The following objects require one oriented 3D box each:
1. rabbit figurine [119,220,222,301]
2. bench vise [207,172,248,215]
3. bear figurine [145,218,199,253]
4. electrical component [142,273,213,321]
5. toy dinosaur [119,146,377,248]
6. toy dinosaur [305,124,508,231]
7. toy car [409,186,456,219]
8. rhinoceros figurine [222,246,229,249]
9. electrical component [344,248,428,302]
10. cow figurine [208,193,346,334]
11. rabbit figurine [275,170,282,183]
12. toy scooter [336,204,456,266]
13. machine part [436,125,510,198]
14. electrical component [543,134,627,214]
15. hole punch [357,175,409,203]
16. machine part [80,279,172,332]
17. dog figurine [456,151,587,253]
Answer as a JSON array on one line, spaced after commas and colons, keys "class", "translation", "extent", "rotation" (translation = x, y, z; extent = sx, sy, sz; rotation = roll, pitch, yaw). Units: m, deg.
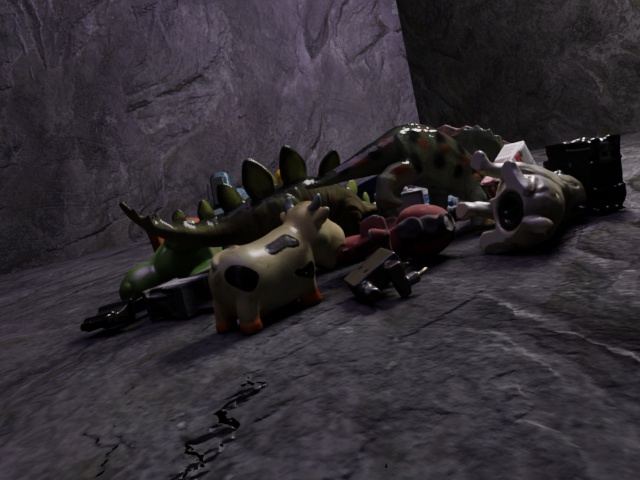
[{"class": "rabbit figurine", "translation": [-0.252, 0.042, 0.889], "extent": [0.170, 0.121, 0.159], "rotation": [-28, 14, -1]}, {"class": "bench vise", "translation": [-0.191, -0.034, 1.251], "extent": [0.129, 0.224, 0.240], "rotation": [-28, -26, 1]}, {"class": "bear figurine", "translation": [-0.294, 0.004, 1.198], "extent": [0.120, 0.131, 0.196], "rotation": [-7, 14, 5]}, {"class": "electrical component", "translation": [-0.176, 0.078, 0.741], "extent": [0.119, 0.047, 0.075], "rotation": [-10, 8, 32]}, {"class": "toy dinosaur", "translation": [-0.054, -0.035, 0.805], "extent": [0.471, 0.198, 0.105], "rotation": [-17, 5, -41]}, {"class": "toy dinosaur", "translation": [0.168, -0.117, 0.861], "extent": [0.404, 0.192, 0.131], "rotation": [15, -20, -31]}, {"class": "toy car", "translation": [0.217, -0.085, 1.098], "extent": [0.109, 0.102, 0.161], "rotation": [-13, 5, 2]}, {"class": "rhinoceros figurine", "translation": [-0.087, -0.018, 0.950], "extent": [0.190, 0.073, 0.112], "rotation": [-46, 19, -20]}, {"class": "electrical component", "translation": [0.073, 0.042, 0.616], "extent": [0.078, 0.045, 0.102], "rotation": [-43, 11, -11]}, {"class": "cow figurine", "translation": [-0.046, 0.021, 0.642], "extent": [0.195, 0.127, 0.086], "rotation": [-22, 15, -41]}, {"class": "rabbit figurine", "translation": [-0.046, -0.097, 1.286], "extent": [0.122, 0.173, 0.162], "rotation": [-35, 2, -6]}, {"class": "toy scooter", "translation": [0.104, -0.006, 0.717], "extent": [0.184, 0.075, 0.135], "rotation": [-14, -9, -5]}, {"class": "machine part", "translation": [0.310, -0.153, 1.136], "extent": [0.201, 0.087, 0.201], "rotation": [20, -8, -10]}, {"class": "electrical component", "translation": [0.404, -0.100, 0.836], "extent": [0.058, 0.114, 0.134], "rotation": [-10, 5, -10]}, {"class": "hole punch", "translation": [0.128, -0.072, 1.063], "extent": [0.092, 0.142, 0.116], "rotation": [-12, -7, -11]}, {"class": "machine part", "translation": [-0.267, 0.095, 0.770], "extent": [0.084, 0.039, 0.139], "rotation": [-26, -1, 35]}, {"class": "dog figurine", "translation": [0.307, -0.045, 0.719], "extent": [0.190, 0.121, 0.172], "rotation": [3, 36, -18]}]
